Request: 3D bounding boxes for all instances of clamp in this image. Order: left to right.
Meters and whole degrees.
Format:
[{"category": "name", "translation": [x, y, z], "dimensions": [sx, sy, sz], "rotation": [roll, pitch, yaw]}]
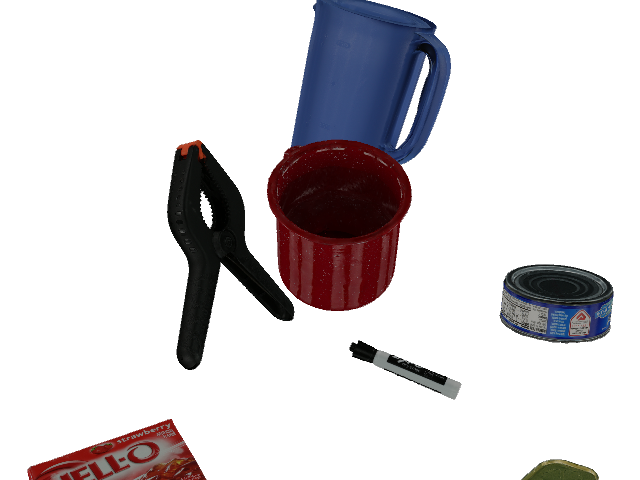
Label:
[{"category": "clamp", "translation": [-0.095, 0.007, 1.038], "dimensions": [0.036, 0.210, 0.164], "rotation": [-10, 1, 36]}]

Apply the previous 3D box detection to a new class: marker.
[{"category": "marker", "translation": [0.087, 0.133, 1.107], "dimensions": [0.121, 0.020, 0.020], "rotation": [22, 4, 11]}]

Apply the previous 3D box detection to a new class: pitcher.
[{"category": "pitcher", "translation": [0.042, -0.138, 1.176], "dimensions": [0.145, 0.243, 0.149], "rotation": [10, 20, -9]}]

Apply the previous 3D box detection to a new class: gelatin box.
[{"category": "gelatin box", "translation": [-0.112, 0.142, 0.597], "dimensions": [0.089, 0.030, 0.073], "rotation": [-16, 28, -20]}]

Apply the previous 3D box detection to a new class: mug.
[{"category": "mug", "translation": [0.005, -0.015, 0.720], "dimensions": [0.093, 0.117, 0.081], "rotation": [-24, -36, -20]}]

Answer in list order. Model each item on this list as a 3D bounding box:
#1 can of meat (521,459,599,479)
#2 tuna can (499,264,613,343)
[{"category": "can of meat", "translation": [0.198, 0.252, 0.920], "dimensions": [0.058, 0.084, 0.101], "rotation": [10, 26, 41]}, {"category": "tuna can", "translation": [0.185, 0.048, 0.835], "dimensions": [0.086, 0.034, 0.086], "rotation": [1, 19, -1]}]
